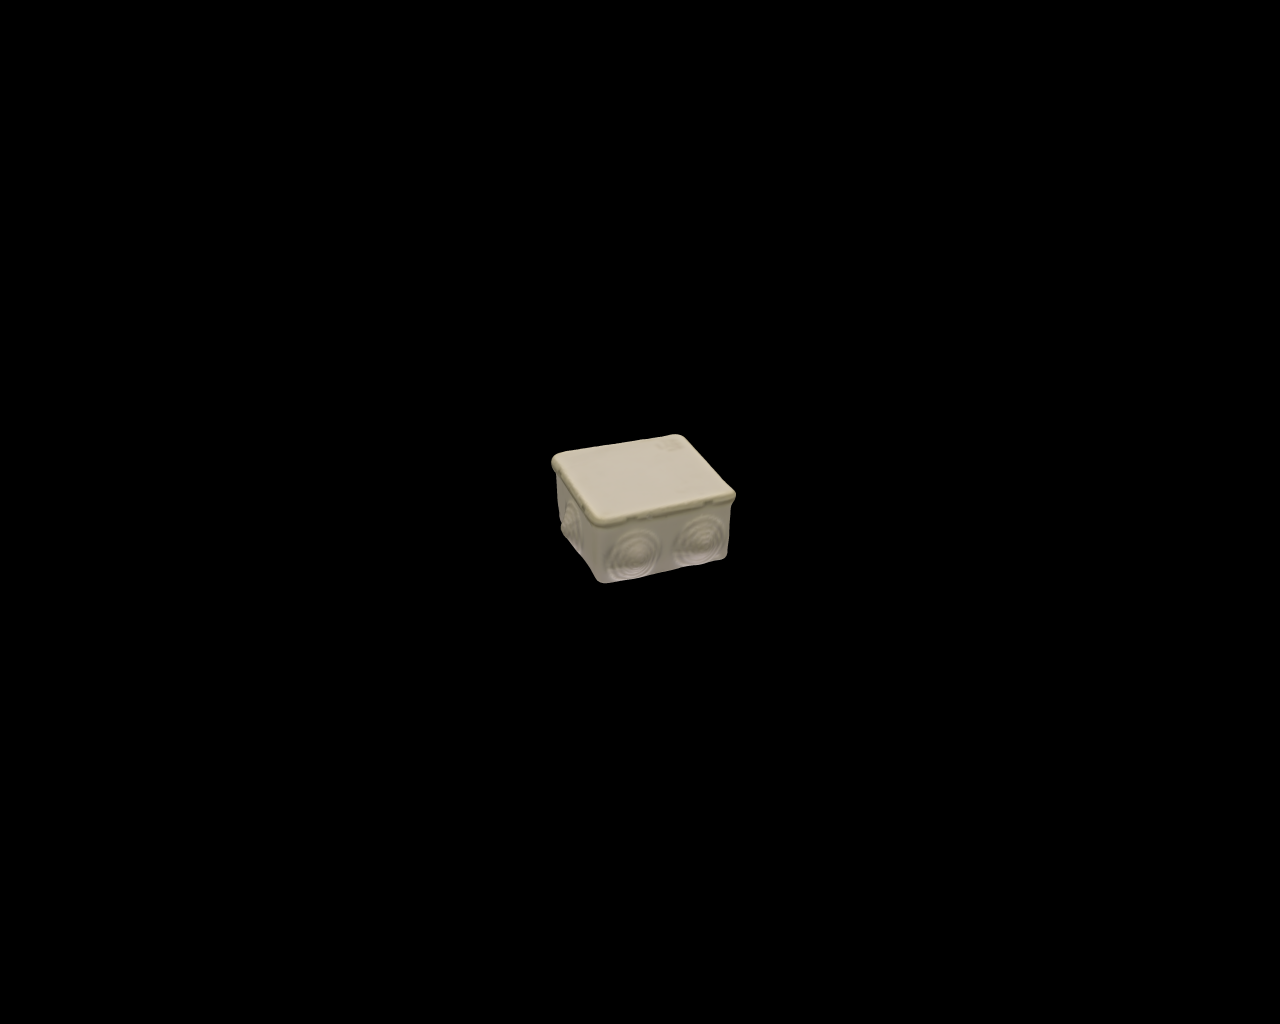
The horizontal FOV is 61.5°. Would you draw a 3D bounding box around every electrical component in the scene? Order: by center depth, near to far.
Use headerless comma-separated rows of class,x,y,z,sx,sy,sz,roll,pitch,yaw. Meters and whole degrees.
electrical component,0.001,-0.003,0.650,0.100,0.048,0.100,-11,32,-18
